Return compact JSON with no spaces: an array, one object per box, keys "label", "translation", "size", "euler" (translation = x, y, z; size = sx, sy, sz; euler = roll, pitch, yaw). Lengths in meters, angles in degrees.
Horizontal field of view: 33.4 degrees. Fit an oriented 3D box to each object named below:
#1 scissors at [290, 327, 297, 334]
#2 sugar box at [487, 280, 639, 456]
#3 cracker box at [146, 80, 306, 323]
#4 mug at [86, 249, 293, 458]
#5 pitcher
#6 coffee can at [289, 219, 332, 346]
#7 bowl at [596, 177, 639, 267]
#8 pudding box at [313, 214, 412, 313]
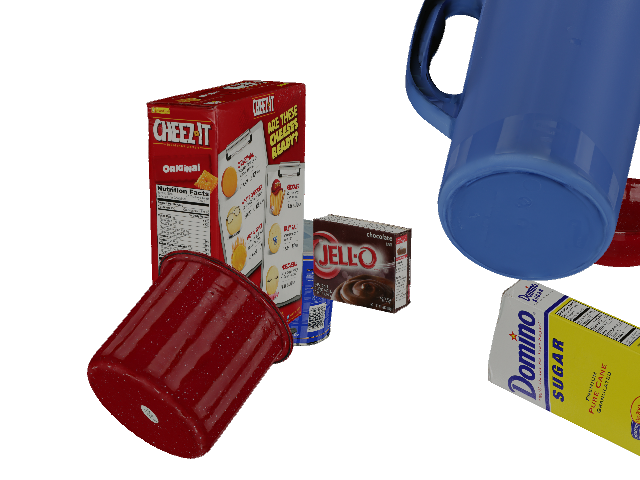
[{"label":"scissors","translation":[-0.113,0.121,1.188],"size":[0.201,0.016,0.096],"euler":[3,26,-16]},{"label":"sugar box","translation":[0.224,0.107,0.868],"size":[0.176,0.093,0.048],"euler":[22,33,29]},{"label":"cracker box","translation":[-0.075,-0.018,0.889],"size":[0.072,0.214,0.164],"euler":[7,16,22]},{"label":"mug","translation":[-0.082,0.068,0.605],"size":[0.117,0.093,0.081],"euler":[-19,29,53]},{"label":"pitcher","translation":[0.144,-0.095,0.719],"size":[0.149,0.242,0.145],"euler":[-24,-58,40]},{"label":"coffee can","translation":[-0.031,0.055,1.424],"size":[0.103,0.140,0.103],"euler":[4,24,-2]},{"label":"bowl","translation":[0.309,-0.015,1.111],"size":[0.162,0.055,0.162],"euler":[-3,23,1]},{"label":"pudding box","translation":[0.045,0.024,1.170],"size":[0.114,0.090,0.039],"euler":[10,19,34]}]
